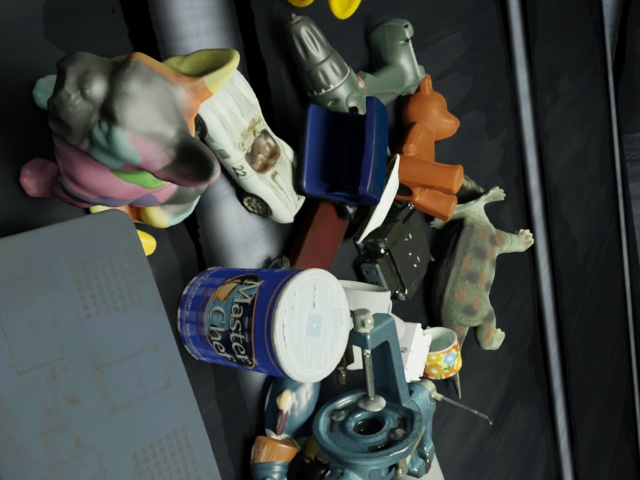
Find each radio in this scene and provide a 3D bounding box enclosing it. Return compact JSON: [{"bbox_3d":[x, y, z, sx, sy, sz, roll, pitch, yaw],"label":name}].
[{"bbox_3d":[-0.164,0.104,0.365,0.131,0.073,0.229,-19,89,-44],"label":"radio"}]

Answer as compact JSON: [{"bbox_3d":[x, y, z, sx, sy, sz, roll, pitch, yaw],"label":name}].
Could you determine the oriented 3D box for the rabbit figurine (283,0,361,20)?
[{"bbox_3d":[0.003,-0.328,0.589,0.162,0.173,0.122,59,45,-25],"label":"rabbit figurine"}]

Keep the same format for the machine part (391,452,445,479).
[{"bbox_3d":[0.127,0.308,0.789,0.079,0.079,0.243,-44,122,-41],"label":"machine part"}]

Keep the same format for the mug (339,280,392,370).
[{"bbox_3d":[0.050,0.111,0.708,0.109,0.081,0.107,8,94,-50],"label":"mug"}]

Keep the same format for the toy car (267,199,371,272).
[{"bbox_3d":[-0.001,-0.002,0.665,0.089,0.053,0.202,33,61,-22],"label":"toy car"}]

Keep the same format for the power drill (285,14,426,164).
[{"bbox_3d":[0.059,-0.223,0.723,0.207,0.086,0.231,-54,129,-40],"label":"power drill"}]

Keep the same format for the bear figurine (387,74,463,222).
[{"bbox_3d":[0.172,-0.146,0.824,0.120,0.132,0.196,81,33,-61],"label":"bear figurine"}]

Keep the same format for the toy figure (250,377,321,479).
[{"bbox_3d":[-0.042,0.214,0.608,0.064,0.058,0.154,34,68,-38],"label":"toy figure"}]

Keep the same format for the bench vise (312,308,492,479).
[{"bbox_3d":[0.074,0.177,0.603,0.223,0.129,0.240,-24,114,-37],"label":"bench vise"}]

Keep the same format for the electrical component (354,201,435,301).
[{"bbox_3d":[0.108,0.022,0.791,0.134,0.058,0.114,-49,122,-39],"label":"electrical component"}]

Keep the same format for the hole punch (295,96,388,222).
[{"bbox_3d":[0.044,-0.096,0.611,0.115,0.092,0.142,6,85,-54],"label":"hole punch"}]

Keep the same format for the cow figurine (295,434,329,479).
[{"bbox_3d":[-0.003,0.294,0.647,0.098,0.068,0.167,0,88,-44],"label":"cow figurine"}]

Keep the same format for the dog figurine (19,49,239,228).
[{"bbox_3d":[-0.120,-0.070,0.399,0.191,0.219,0.108,20,77,-47],"label":"dog figurine"}]

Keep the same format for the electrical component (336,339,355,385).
[{"bbox_3d":[0.011,0.132,0.665,0.021,0.063,0.094,-14,96,-49],"label":"electrical component"}]

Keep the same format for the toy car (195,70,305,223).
[{"bbox_3d":[-0.079,-0.102,0.573,0.201,0.056,0.073,54,51,-34],"label":"toy car"}]

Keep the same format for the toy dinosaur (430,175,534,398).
[{"bbox_3d":[0.247,0.063,0.917,0.192,0.131,0.404,21,77,-35],"label":"toy dinosaur"}]
